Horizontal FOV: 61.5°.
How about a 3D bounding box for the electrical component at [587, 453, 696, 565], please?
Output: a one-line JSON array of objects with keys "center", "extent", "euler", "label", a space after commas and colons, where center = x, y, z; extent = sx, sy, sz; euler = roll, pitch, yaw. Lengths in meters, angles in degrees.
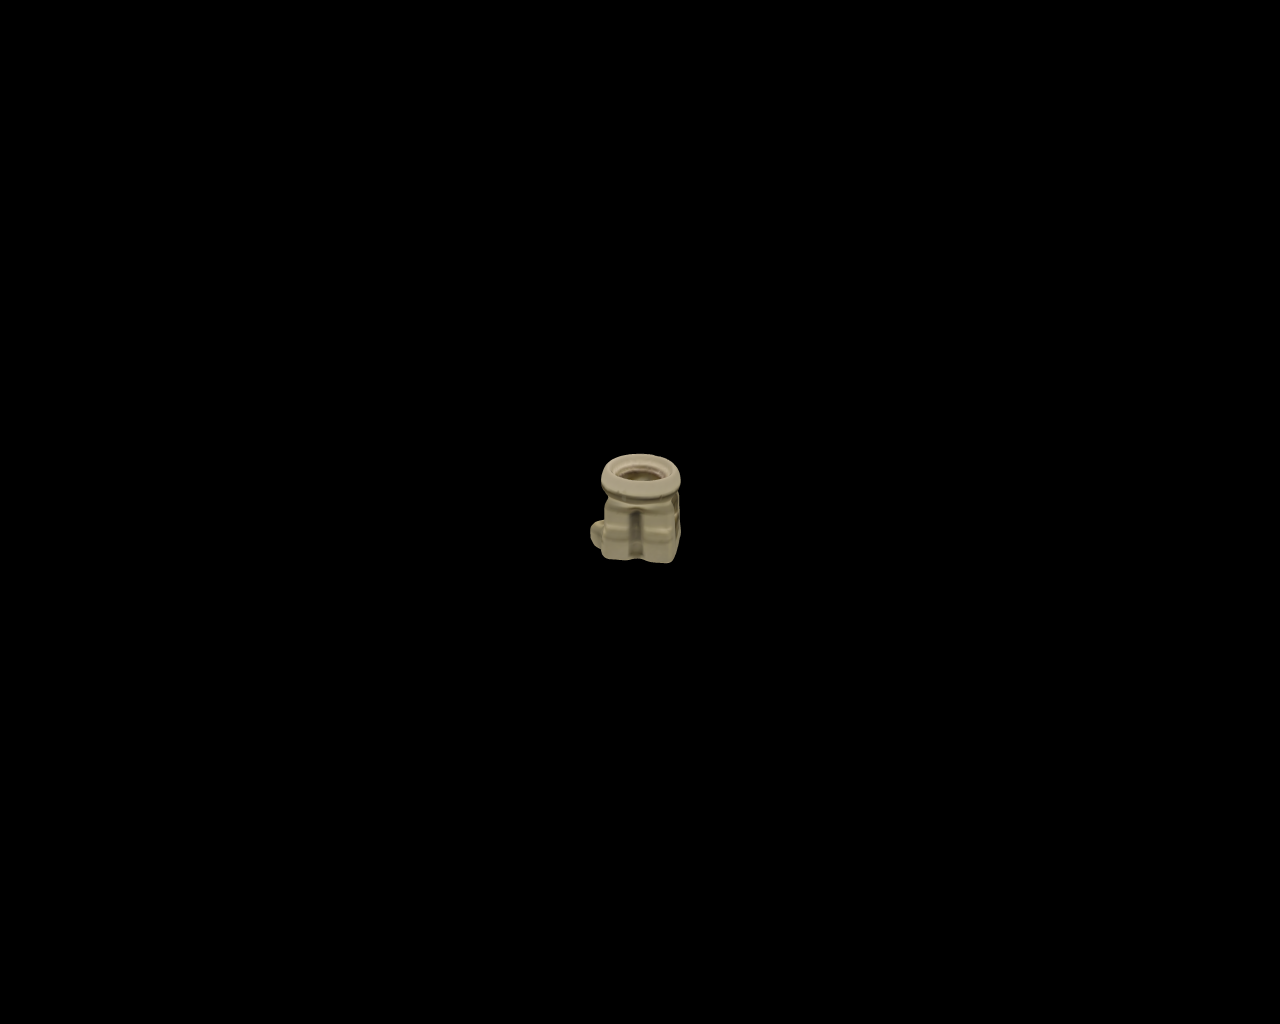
[{"center": [0.001, -0.003, 0.650], "extent": [0.066, 0.055, 0.048], "euler": [4, 28, 7], "label": "electrical component"}]
